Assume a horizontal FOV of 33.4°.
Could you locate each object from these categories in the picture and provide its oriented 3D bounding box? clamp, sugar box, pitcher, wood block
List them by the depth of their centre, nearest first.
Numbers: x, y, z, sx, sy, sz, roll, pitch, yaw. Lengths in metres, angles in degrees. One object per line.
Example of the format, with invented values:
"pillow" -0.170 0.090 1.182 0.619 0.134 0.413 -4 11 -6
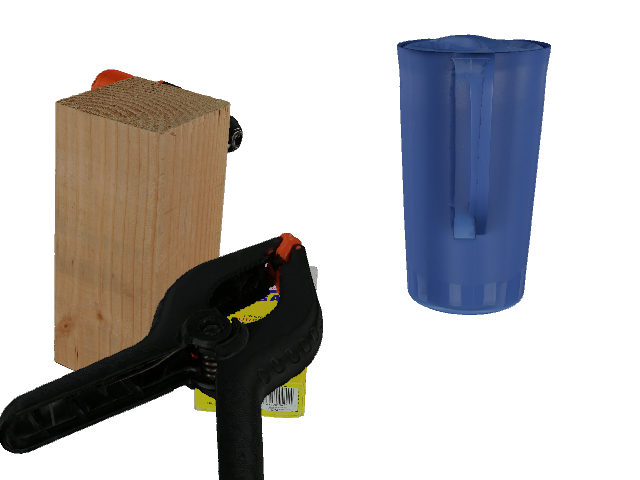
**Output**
"clamp" -0.042 0.059 0.475 0.120 0.039 0.171 28 48 21
"wood block" -0.131 -0.003 0.778 0.090 0.206 0.090 18 27 23
"pitcher" 0.132 -0.059 0.951 0.148 0.243 0.145 -12 19 -35
"sugar box" -0.054 0.082 0.952 0.093 0.048 0.176 5 35 0

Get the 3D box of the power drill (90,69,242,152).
"power drill" -0.158 -0.071 1.102 0.185 0.188 0.057 25 35 29
